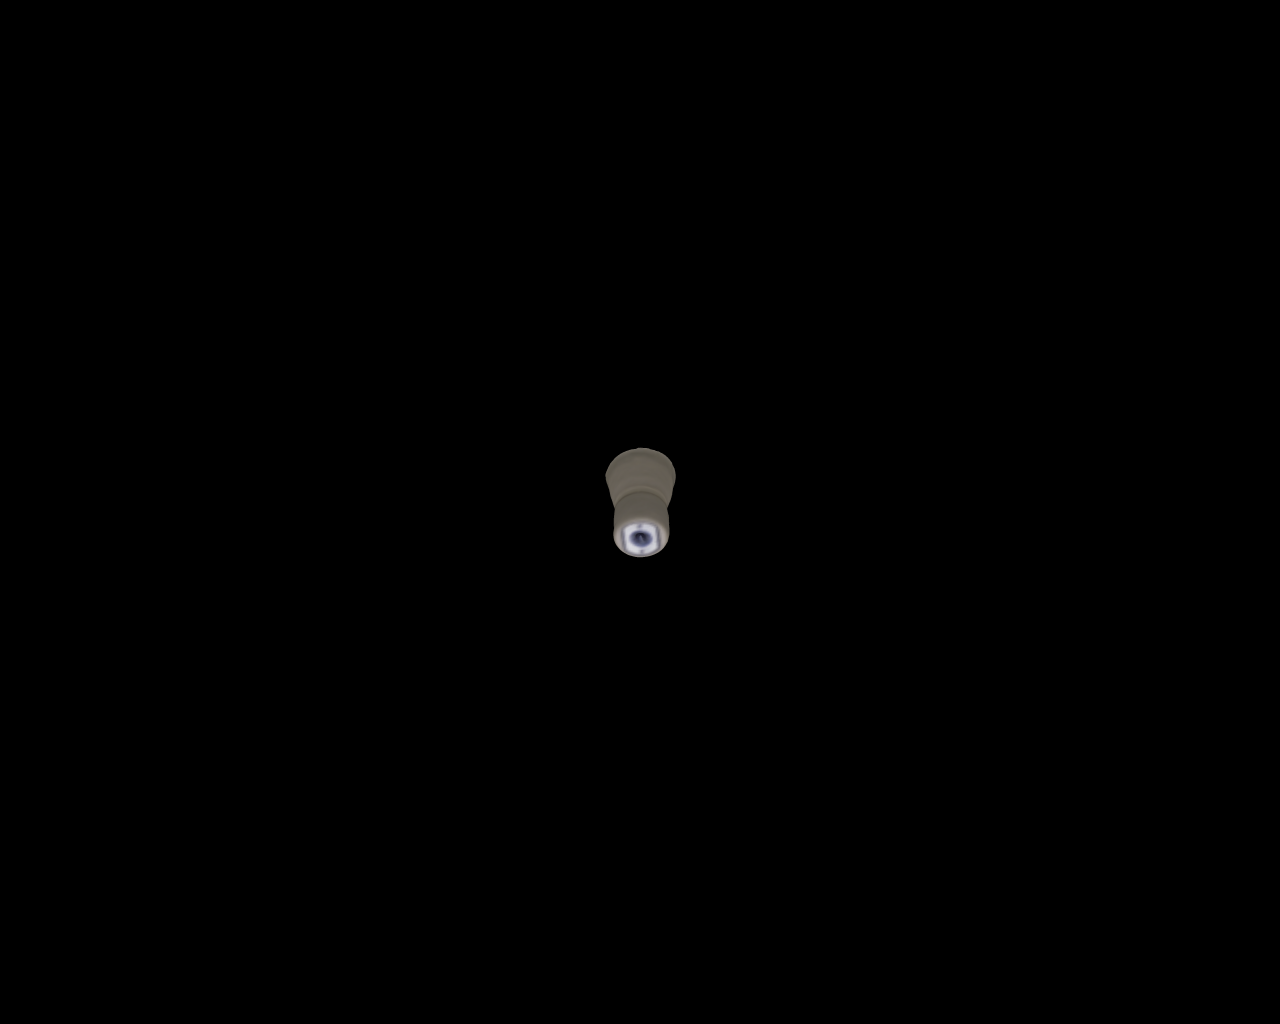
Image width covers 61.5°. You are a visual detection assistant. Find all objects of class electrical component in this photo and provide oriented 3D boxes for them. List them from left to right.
[{"bbox_3d":[0.001,-0.003,0.650,0.044,0.044,0.065,0,40,0],"label":"electrical component"}]
